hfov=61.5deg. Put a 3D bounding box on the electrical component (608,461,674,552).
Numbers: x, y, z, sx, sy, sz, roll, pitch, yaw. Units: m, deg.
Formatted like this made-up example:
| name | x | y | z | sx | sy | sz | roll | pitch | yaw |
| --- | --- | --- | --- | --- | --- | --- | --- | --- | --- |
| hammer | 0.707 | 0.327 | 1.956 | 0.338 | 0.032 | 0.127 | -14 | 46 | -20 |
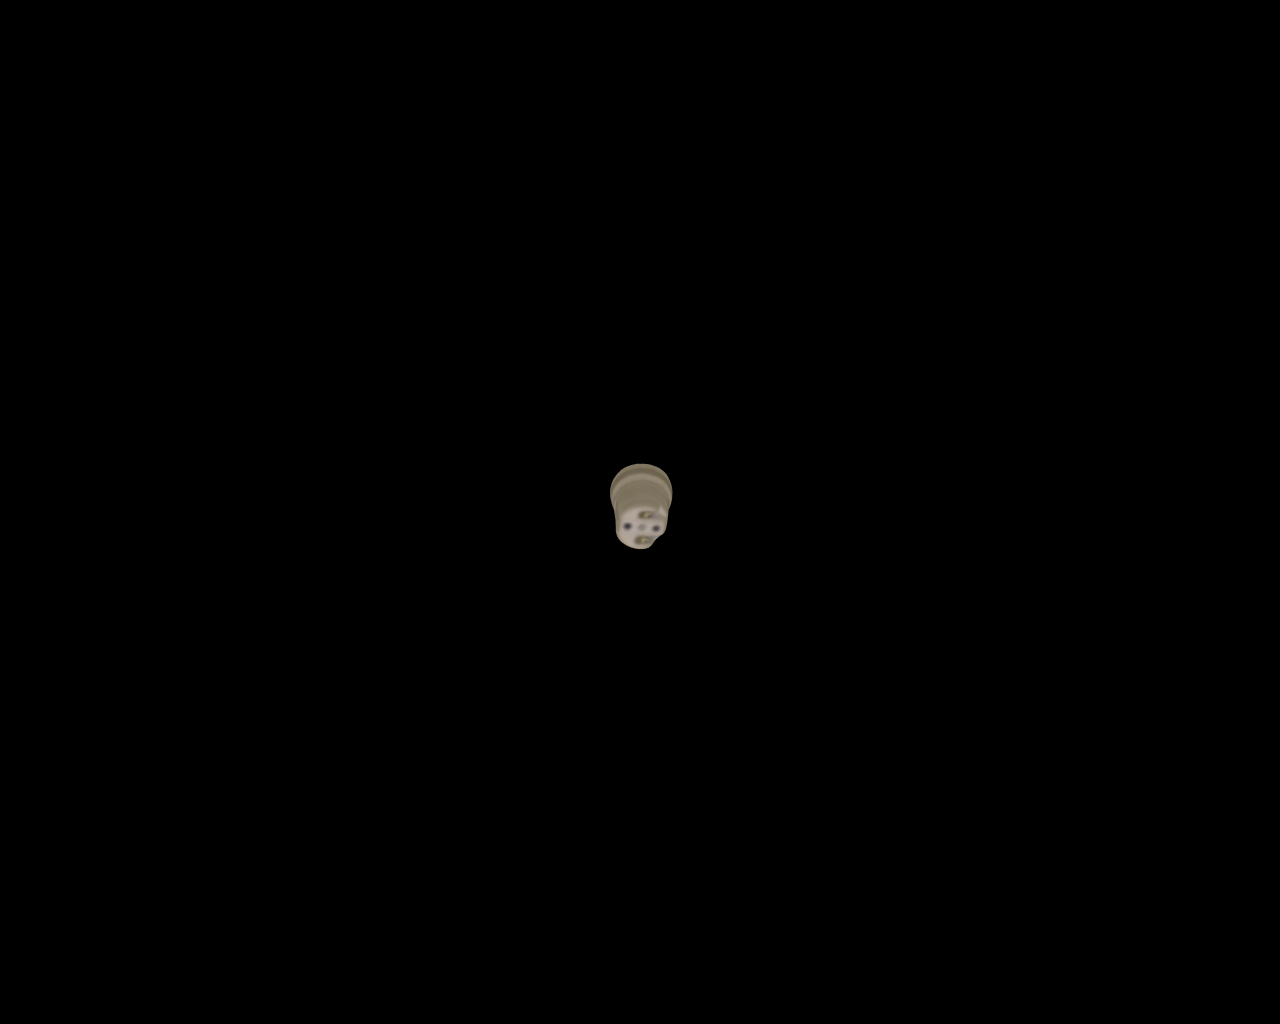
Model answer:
| name | x | y | z | sx | sy | sz | roll | pitch | yaw |
| --- | --- | --- | --- | --- | --- | --- | --- | --- | --- |
| electrical component | 0.001 | -0.003 | 0.650 | 0.040 | 0.040 | 0.046 | 0 | 32 | 0 |
